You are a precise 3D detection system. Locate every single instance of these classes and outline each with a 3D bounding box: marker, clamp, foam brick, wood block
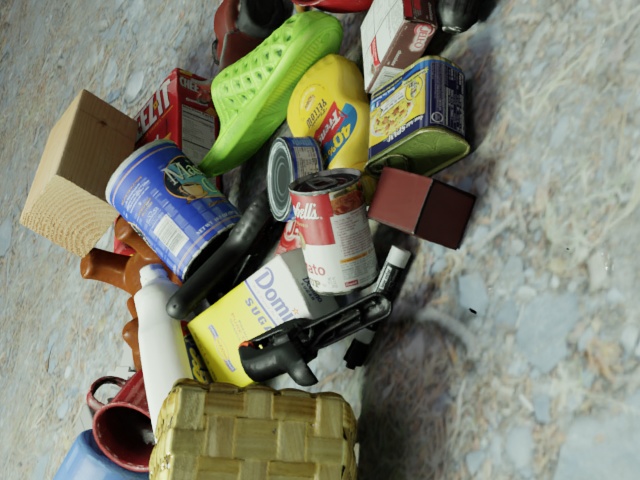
[{"bbox_3d":[0.051,0.063,0.977,0.020,0.020,0.121,33,102,57],"label":"marker"},{"bbox_3d":[-0.081,0.002,1.129,0.210,0.036,0.164,-53,-6,13],"label":"clamp"},{"bbox_3d":[0.087,-0.029,0.939,0.078,0.052,0.051,23,93,58],"label":"foam brick"},{"bbox_3d":[-0.295,-0.087,1.329,0.090,0.090,0.206,-46,25,27],"label":"wood block"},{"bbox_3d":[-0.024,0.099,0.943,0.172,0.120,0.039,-24,97,44],"label":"clamp"}]

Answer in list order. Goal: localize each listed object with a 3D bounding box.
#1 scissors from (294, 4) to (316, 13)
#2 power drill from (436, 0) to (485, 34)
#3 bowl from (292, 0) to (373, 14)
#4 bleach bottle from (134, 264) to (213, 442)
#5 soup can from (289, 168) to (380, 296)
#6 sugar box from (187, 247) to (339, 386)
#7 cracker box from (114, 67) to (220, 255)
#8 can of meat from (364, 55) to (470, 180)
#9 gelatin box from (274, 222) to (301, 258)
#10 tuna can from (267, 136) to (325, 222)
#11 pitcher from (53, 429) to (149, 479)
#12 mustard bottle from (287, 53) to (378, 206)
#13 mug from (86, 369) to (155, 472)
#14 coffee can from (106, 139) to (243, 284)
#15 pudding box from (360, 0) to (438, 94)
[{"bbox_3d":[-0.034,-0.305,1.297,0.202,0.016,0.096,4,78,57],"label":"scissors"},{"bbox_3d":[0.180,-0.269,0.919,0.188,0.057,0.184,16,92,57],"label":"power drill"},{"bbox_3d":[0.045,-0.289,1.110,0.162,0.055,0.162,-32,36,26],"label":"bowl"},{"bbox_3d":[-0.153,0.134,1.127,0.068,0.102,0.251,-26,61,10],"label":"bleach bottle"},{"bbox_3d":[0.015,-0.008,0.982,0.069,0.068,0.102,20,127,58],"label":"soup can"},{"bbox_3d":[-0.057,0.086,1.072,0.177,0.048,0.093,-38,75,44],"label":"sugar box"},{"bbox_3d":[-0.202,-0.092,1.388,0.164,0.072,0.213,-40,43,39],"label":"cracker box"},{"bbox_3d":[0.088,-0.108,0.975,0.102,0.057,0.084,-29,49,47],"label":"can of meat"},{"bbox_3d":[-0.007,0.001,1.086,0.089,0.030,0.073,23,94,57],"label":"gelatin box"},{"bbox_3d":[-0.025,-0.060,1.056,0.086,0.033,0.086,178,90,-70],"label":"tuna can"},{"bbox_3d":[-0.272,0.351,1.230,0.243,0.149,0.145,-62,17,8],"label":"pitcher"},{"bbox_3d":[0.024,-0.099,1.064,0.096,0.058,0.192,-52,37,26],"label":"mustard bottle"},{"bbox_3d":[-0.202,0.189,1.182,0.093,0.117,0.081,-65,-5,33],"label":"mug"},{"bbox_3d":[-0.159,-0.031,1.205,0.140,0.102,0.103,46,118,17],"label":"coffee can"},{"bbox_3d":[0.075,-0.206,1.033,0.114,0.039,0.090,122,151,-54],"label":"pudding box"}]
